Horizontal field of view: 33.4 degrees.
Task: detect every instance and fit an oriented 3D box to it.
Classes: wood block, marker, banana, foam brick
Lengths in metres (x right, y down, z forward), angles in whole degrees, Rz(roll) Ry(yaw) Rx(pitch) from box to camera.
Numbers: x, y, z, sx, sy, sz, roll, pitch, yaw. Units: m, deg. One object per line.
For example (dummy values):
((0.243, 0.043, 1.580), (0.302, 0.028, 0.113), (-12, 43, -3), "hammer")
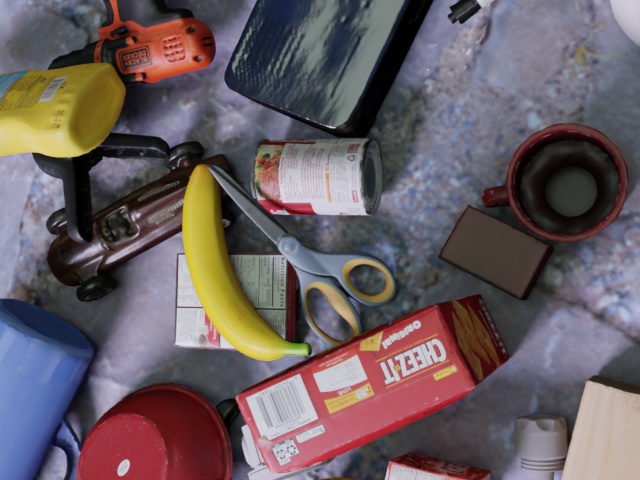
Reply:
((0.229, 0.218, 0.833), (0.090, 0.090, 0.206), (15, 91, 19), "wood block")
((0.162, -0.226, 0.920), (0.121, 0.020, 0.020), (-34, 77, 13), "marker")
((-0.079, 0.030, 0.931), (0.069, 0.037, 0.198), (-32, 77, 6), "banana")
((0.148, 0.011, 0.892), (0.078, 0.053, 0.051), (28, 95, 16), "foam brick")

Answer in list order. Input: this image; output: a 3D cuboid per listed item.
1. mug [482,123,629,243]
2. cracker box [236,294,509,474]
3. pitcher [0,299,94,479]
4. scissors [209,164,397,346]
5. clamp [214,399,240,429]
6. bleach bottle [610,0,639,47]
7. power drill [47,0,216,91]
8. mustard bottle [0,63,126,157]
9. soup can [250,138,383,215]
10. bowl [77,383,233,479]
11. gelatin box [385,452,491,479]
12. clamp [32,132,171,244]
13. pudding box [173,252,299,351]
((0.191, -0.040, 0.866), (0.117, 0.081, 0.093), (-11, 83, 16), "mug")
((0.052, 0.108, 0.832), (0.164, 0.213, 0.072), (-26, 81, 14), "cracker box")
((-0.303, 0.186, 0.994), (0.145, 0.149, 0.243), (31, 93, 32), "pitcher")
((-0.006, 0.001, 0.923), (0.096, 0.016, 0.201), (-28, 103, 1), "scissors")
((-0.133, 0.259, 0.971), (0.210, 0.036, 0.164), (-28, 72, 14), "clamp")
((0.256, -0.208, 0.767), (0.103, 0.250, 0.068), (-37, 77, 12), "bleach bottle")
((-0.195, -0.232, 0.989), (0.185, 0.057, 0.187), (-8, 103, 25), "power drill")
((-0.278, -0.118, 0.987), (0.192, 0.058, 0.096), (2, 51, 30), "mustard bottle")
((-0.002, -0.055, 0.935), (0.102, 0.068, 0.068), (1, 87, 17), "soup can")
((-0.159, 0.202, 0.945), (0.162, 0.055, 0.162), (-9, 70, 24), "bowl")
((0.098, 0.198, 0.877), (0.073, 0.089, 0.030), (10, 87, 18), "gelatin box")
((-0.213, -0.087, 0.998), (0.120, 0.039, 0.172), (-37, 57, -2), "clamp")
((-0.075, 0.055, 0.968), (0.114, 0.039, 0.090), (0, 85, 15), "pudding box")
